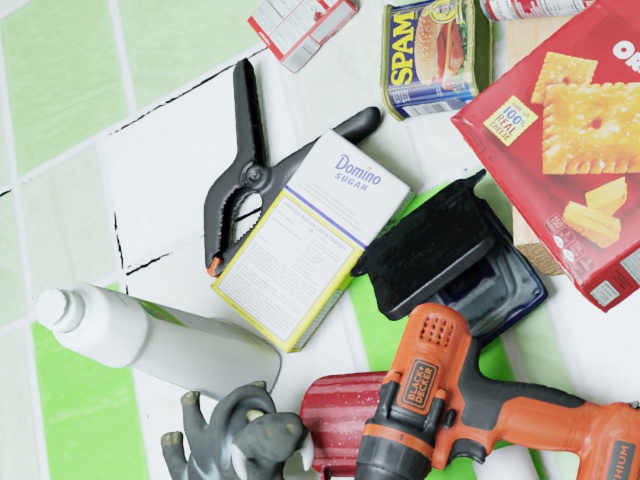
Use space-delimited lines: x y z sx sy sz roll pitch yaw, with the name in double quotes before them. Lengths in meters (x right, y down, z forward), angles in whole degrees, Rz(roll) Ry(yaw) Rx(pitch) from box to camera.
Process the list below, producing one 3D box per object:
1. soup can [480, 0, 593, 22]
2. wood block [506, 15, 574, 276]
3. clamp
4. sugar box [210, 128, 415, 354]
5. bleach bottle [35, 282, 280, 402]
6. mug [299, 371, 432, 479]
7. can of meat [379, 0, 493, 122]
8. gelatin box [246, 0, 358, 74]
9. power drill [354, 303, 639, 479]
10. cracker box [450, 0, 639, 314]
"soup can" 0.172 -0.197 0.773 0.102 0.068 0.068 0 74 29
"wood block" 0.200 -0.086 0.815 0.090 0.090 0.206 -8 69 27
"clamp" -0.042 -0.057 0.982 0.165 0.036 0.210 17 84 30
"sugar box" -0.006 0.001 0.924 0.093 0.048 0.176 39 93 13
"bleach bottle" -0.137 0.079 0.863 0.103 0.250 0.068 22 86 34
"mug" 0.034 0.154 0.830 0.082 0.093 0.117 -8 49 34
"can of meat" 0.101 -0.159 0.920 0.084 0.057 0.102 -5 72 27
"gelatin box" -0.017 -0.216 1.025 0.089 0.030 0.073 -44 56 11
"power drill" 0.122 0.152 0.742 0.187 0.057 0.184 20 71 4
"cracker box" 0.218 -0.083 0.703 0.214 0.072 0.164 -39 57 14
